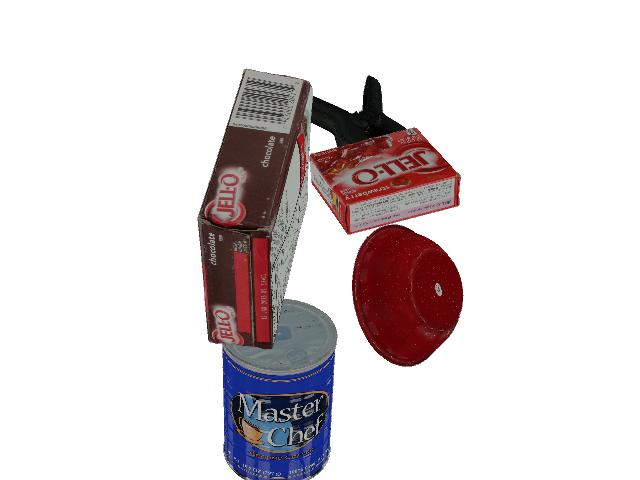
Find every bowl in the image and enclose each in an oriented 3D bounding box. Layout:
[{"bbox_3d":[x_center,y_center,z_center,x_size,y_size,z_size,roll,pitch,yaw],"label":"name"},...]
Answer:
[{"bbox_3d":[0.109,0.058,1.185,0.055,0.162,0.161,-12,-9,44],"label":"bowl"}]

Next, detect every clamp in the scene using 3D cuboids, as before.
[{"bbox_3d":[0.032,-0.114,1.076,0.120,0.039,0.171,-10,40,-18],"label":"clamp"}]

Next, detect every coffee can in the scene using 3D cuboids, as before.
[{"bbox_3d":[-0.039,0.139,0.977,0.103,0.140,0.103,2,33,-1],"label":"coffee can"}]

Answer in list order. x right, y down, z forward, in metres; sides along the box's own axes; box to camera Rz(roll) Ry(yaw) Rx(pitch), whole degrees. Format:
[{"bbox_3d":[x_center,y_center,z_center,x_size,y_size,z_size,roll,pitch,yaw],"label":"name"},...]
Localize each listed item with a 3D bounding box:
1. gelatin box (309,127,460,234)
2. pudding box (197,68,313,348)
[{"bbox_3d":[0.046,-0.045,0.767,0.089,0.030,0.073,-15,38,-14],"label":"gelatin box"},{"bbox_3d":[-0.031,-0.016,0.537,0.039,0.113,0.090,9,-43,5],"label":"pudding box"}]
